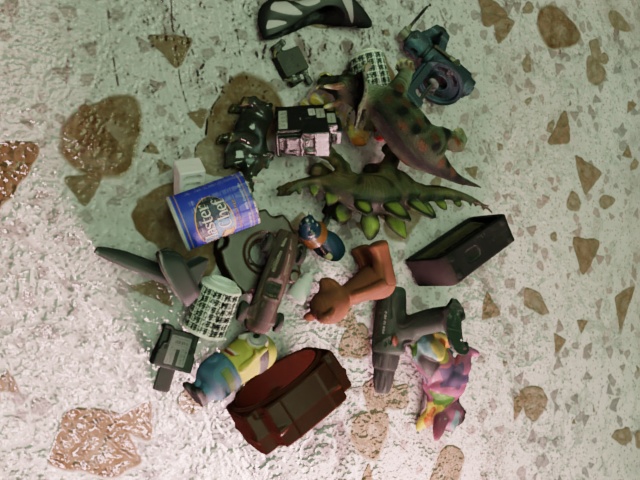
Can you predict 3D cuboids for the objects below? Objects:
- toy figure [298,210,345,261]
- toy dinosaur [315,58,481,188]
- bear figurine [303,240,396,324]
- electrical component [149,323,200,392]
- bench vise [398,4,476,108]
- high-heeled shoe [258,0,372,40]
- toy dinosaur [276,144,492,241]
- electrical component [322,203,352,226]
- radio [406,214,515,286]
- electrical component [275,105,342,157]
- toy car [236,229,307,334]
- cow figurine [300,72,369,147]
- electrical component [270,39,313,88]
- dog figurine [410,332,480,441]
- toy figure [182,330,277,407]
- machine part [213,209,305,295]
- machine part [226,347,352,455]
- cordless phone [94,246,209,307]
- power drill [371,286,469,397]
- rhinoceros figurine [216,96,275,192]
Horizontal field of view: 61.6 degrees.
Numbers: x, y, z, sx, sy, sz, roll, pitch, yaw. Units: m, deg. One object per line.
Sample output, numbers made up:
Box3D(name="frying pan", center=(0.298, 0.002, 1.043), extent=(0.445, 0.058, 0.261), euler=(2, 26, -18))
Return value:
Box3D(name="toy figure", center=(-0.001, -0.003, 1.079), extent=(0.058, 0.064, 0.154), euler=(-43, 141, 7))
Box3D(name="toy dinosaur", center=(0.173, -0.216, 1.066), extent=(0.405, 0.131, 0.192), euler=(44, 51, -4))
Box3D(name="bear figurine", center=(0.053, 0.090, 1.099), extent=(0.196, 0.120, 0.132), euler=(-17, 89, -21))
Box3D(name="electrical component", center=(-0.268, 0.215, 0.968), extent=(0.075, 0.048, 0.119), euler=(24, 74, -21))
Box3D(name="bench vise", center=(0.245, -0.381, 1.230), extent=(0.223, 0.129, 0.240), euler=(45, 62, -17))
Box3D(name="high-heeled shoe", center=(-0.007, -0.456, 1.139), extent=(0.249, 0.086, 0.145), euler=(15, 82, -19))
Box3D(name="toy dinosaur", center=(0.141, -0.099, 1.121), extent=(0.471, 0.105, 0.198), euler=(-5, 60, -18))
Box3D(name="electrical component", center=(0.040, -0.062, 1.155), extent=(0.063, 0.021, 0.094), euler=(32, 72, -20))
Box3D(name="radio", center=(0.323, 0.021, 1.224), extent=(0.229, 0.131, 0.073), euler=(-32, 101, -24))
Box3D(name="electrical component", center=(-0.023, -0.217, 1.069), extent=(0.134, 0.058, 0.115), euler=(-1, 44, -1))
Box3D(name="toy car", center=(-0.087, 0.077, 1.004), extent=(0.089, 0.053, 0.202), euler=(23, 80, -17))
Box3D(name="cow figurine", center=(0.048, -0.279, 1.157), extent=(0.167, 0.068, 0.098), euler=(37, 65, -19))
Box3D(name="electrical component", center=(-0.061, -0.366, 1.121), extent=(0.078, 0.045, 0.102), euler=(-25, 97, -24))
Box3D(name="dog figurine", center=(0.253, 0.317, 1.180), extent=(0.191, 0.108, 0.219), euler=(28, 77, -22))
Box3D(name="toy figure", center=(-0.162, 0.236, 0.996), extent=(0.082, 0.089, 0.180), euler=(35, 56, 28))
Box3D(name="machine part", center=(-0.116, 0.027, 1.053), extent=(0.179, 0.056, 0.179), euler=(3, 84, -24))
Box3D(name="machine part", center=(-0.060, 0.281, 0.976), extent=(0.201, 0.201, 0.087), euler=(-33, 98, -24))
Box3D(name="cordless phone", center=(-0.293, 0.044, 0.918), extent=(0.184, 0.147, 0.088), euler=(21, 84, -17))
Box3D(name="power drill", center=(0.200, 0.206, 1.115), extent=(0.086, 0.207, 0.232), euler=(17, 67, -43))
Box3D(name="rhinoceros figurine", center=(-0.141, -0.187, 1.057), extent=(0.112, 0.073, 0.190), euler=(19, 75, -34))
